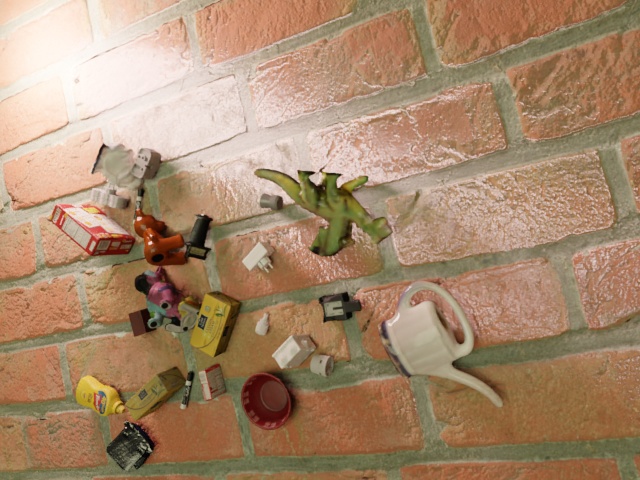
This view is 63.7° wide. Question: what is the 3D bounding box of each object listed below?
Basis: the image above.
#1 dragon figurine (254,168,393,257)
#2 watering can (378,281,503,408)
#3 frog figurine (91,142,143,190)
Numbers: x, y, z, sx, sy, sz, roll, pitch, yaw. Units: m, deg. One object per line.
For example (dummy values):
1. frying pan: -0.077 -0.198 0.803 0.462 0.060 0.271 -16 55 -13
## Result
1. dragon figurine: 0.004 -0.070 1.395 0.410 0.123 0.241 6 101 24
2. watering can: 0.282 0.277 1.269 0.222 0.104 0.350 -30 78 21
3. frog figurine: -0.647 -0.238 1.682 0.158 0.124 0.137 27 94 -16
